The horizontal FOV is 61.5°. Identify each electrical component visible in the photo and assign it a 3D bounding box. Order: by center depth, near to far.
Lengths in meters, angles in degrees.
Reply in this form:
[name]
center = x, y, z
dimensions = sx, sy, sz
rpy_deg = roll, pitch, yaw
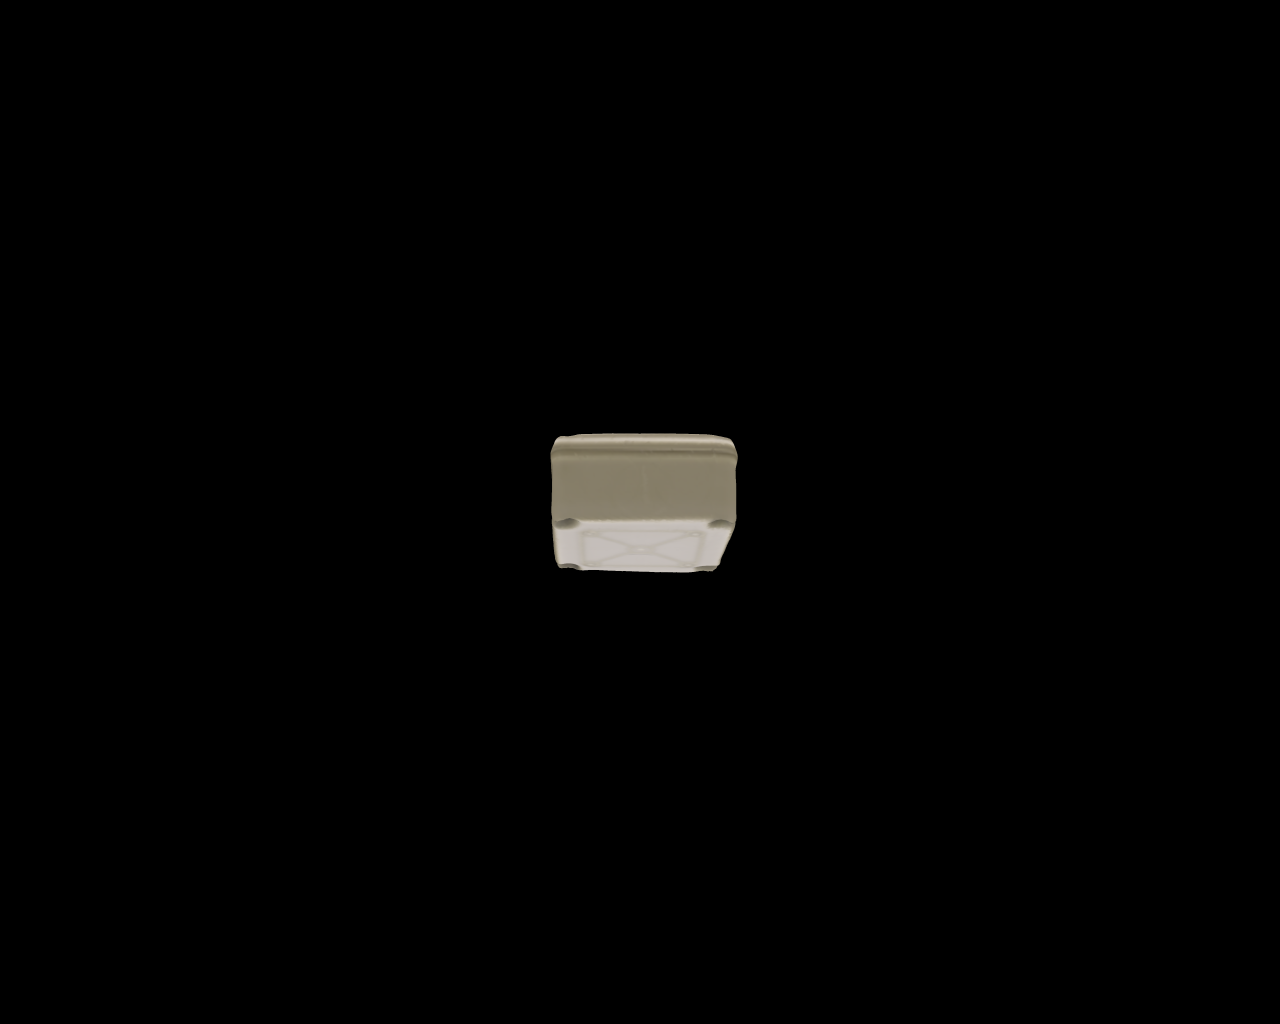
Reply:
[electrical component]
center = 0.001, -0.003, 0.650
dimensions = 0.109, 0.056, 0.108
rpy_deg = 1, -19, -2
